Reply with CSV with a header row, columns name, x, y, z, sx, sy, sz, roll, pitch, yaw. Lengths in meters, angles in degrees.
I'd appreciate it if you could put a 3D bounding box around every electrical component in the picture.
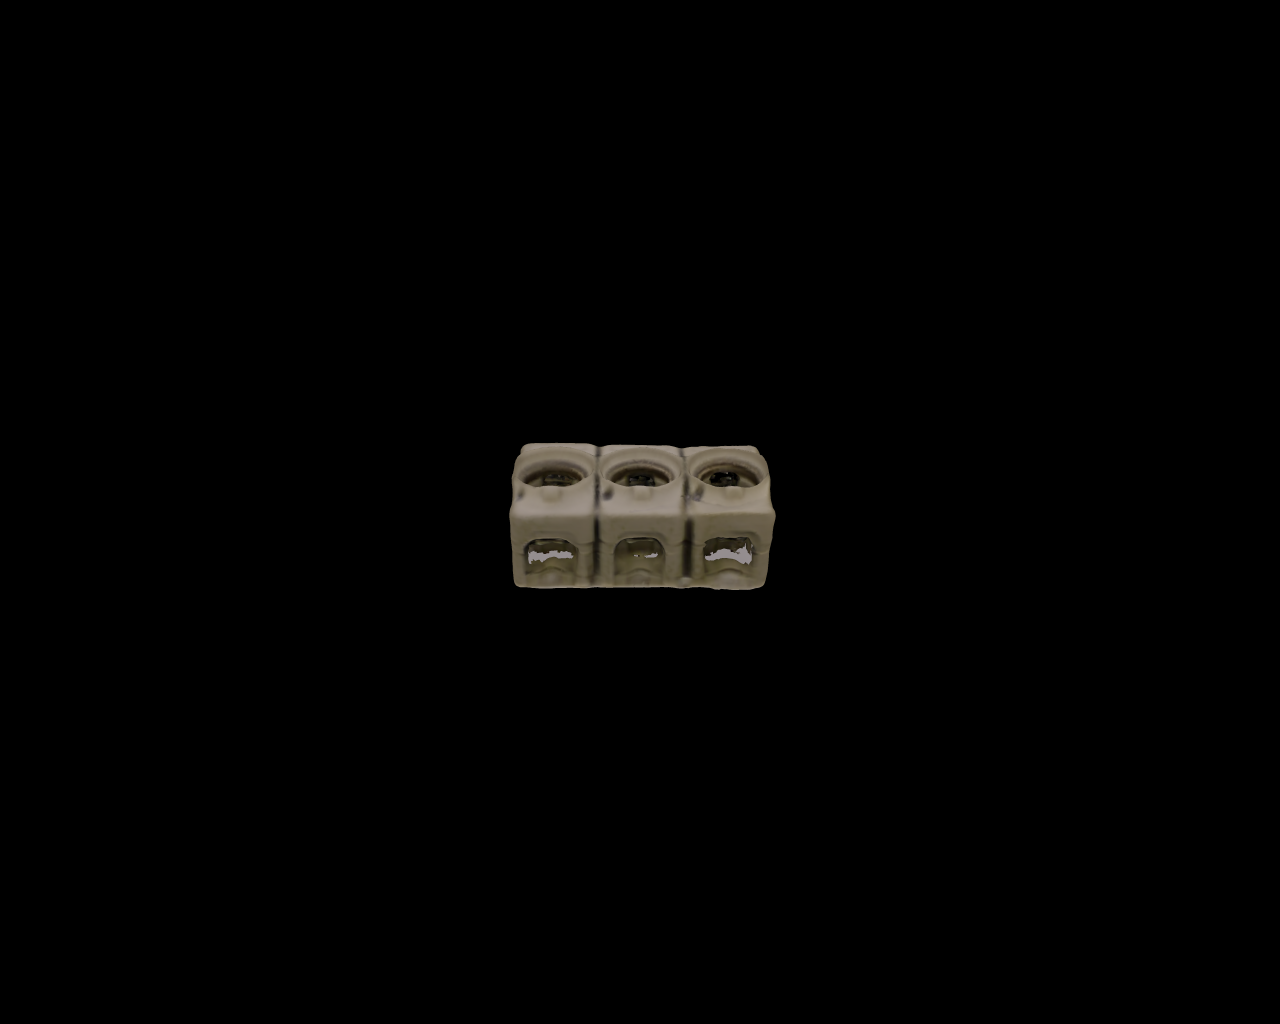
name,x,y,z,sx,sy,sz,roll,pitch,yaw
electrical component,0.001,-0.003,0.650,0.150,0.061,0.090,0,32,0
